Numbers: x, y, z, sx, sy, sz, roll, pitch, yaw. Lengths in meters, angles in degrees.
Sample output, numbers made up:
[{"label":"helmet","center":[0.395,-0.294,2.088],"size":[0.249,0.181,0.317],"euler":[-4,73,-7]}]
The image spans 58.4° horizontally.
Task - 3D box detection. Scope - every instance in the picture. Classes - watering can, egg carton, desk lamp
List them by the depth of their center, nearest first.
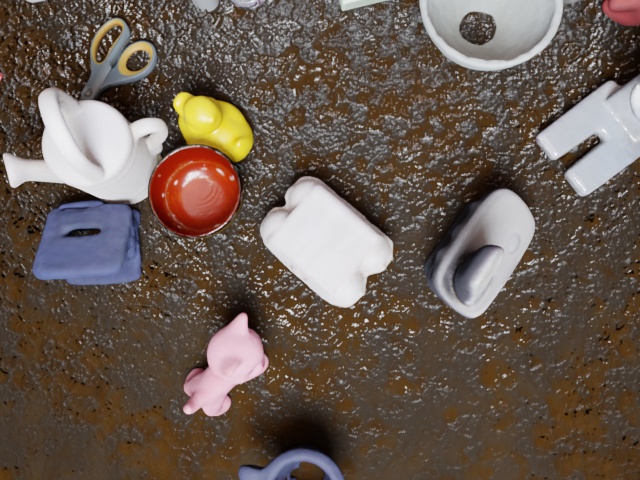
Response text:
[{"label":"desk lamp","center":[0.372,-0.157,0.613],"size":[0.203,0.213,0.118],"euler":[-38,83,-2]},{"label":"watering can","center":[-0.261,-0.100,0.640],"size":[0.173,0.194,0.101],"euler":[-42,83,-3]},{"label":"egg carton","center":[0.006,0.002,0.681],"size":[0.150,0.069,0.107],"euler":[40,86,6]}]

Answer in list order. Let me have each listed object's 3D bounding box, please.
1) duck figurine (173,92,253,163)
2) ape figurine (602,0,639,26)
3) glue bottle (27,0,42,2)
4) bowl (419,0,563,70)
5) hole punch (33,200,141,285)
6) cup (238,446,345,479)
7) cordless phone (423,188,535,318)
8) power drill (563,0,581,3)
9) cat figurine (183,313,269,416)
[{"label":"duck figurine","center":[-0.133,-0.142,0.695],"size":[0.104,0.086,0.077],"euler":[35,86,6]},{"label":"ape figurine","center":[0.387,-0.307,0.691],"size":[0.078,0.092,0.076],"euler":[-31,83,-1]},{"label":"glue bottle","center":[-0.363,-0.351,0.685],"size":[0.078,0.173,0.037],"euler":[-16,83,1]},{"label":"bowl","center":[0.203,-0.277,0.704],"size":[0.167,0.075,0.167],"euler":[0,83,2]},{"label":"hole punch","center":[-0.276,0.002,0.681],"size":[0.108,0.091,0.101],"euler":[-4,83,2]},{"label":"cup","center":[-0.029,0.267,0.638],"size":[0.117,0.095,0.092],"euler":[15,84,4]},{"label":"cordless phone","center":[0.185,0.009,0.615],"size":[0.094,0.185,0.148],"euler":[32,86,6]},{"label":"power drill","center":[0.320,-0.364,0.642],"size":[0.075,0.208,0.229],"euler":[-22,83,0]},{"label":"cat figurine","center":[-0.107,0.144,0.644],"size":[0.067,0.118,0.128],"euler":[41,86,6]}]
